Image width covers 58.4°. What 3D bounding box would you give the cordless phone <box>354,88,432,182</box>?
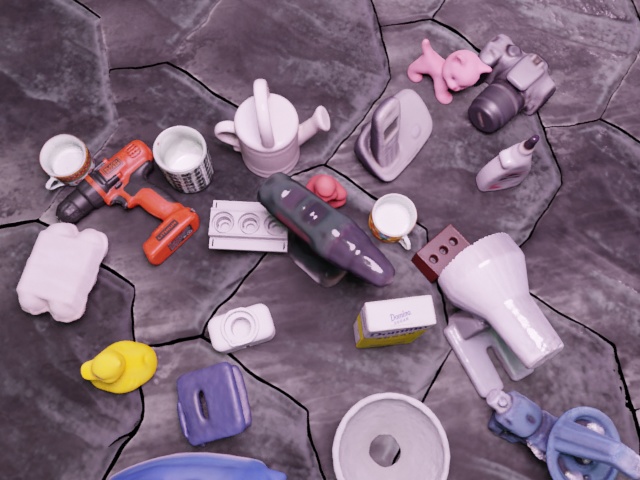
[{"bbox_3d":[0.124,-0.188,0.909,0.094,0.185,0.148,36,77,8],"label":"cordless phone"}]

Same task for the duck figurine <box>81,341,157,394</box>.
[{"bbox_3d":[-0.299,0.186,0.845,0.104,0.086,0.077,-11,75,-5],"label":"duck figurine"}]

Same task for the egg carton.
[{"bbox_3d":[-0.396,0.049,0.888,0.107,0.069,0.150,14,75,2],"label":"egg carton"}]

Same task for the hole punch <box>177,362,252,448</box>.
[{"bbox_3d":[-0.158,0.240,0.832,0.101,0.091,0.108,-15,76,-6],"label":"hole punch"}]

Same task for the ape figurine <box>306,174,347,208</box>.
[{"bbox_3d":[0.006,-0.076,0.923,0.078,0.092,0.076,1,75,-1],"label":"ape figurine"}]

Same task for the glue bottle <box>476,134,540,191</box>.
[{"bbox_3d":[0.306,-0.124,0.904,0.078,0.173,0.037,-14,75,-5],"label":"glue bottle"}]

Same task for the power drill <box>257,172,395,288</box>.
[{"bbox_3d":[0.008,0.003,0.841,0.229,0.208,0.076,40,77,9],"label":"power drill"}]

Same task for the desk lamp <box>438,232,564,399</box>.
[{"bbox_3d":[0.253,0.111,0.817,0.118,0.213,0.203,-27,77,-8],"label":"desk lamp"}]

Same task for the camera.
[{"bbox_3d":[0.310,-0.263,0.979,0.137,0.101,0.143,-43,80,-12],"label":"camera"}]

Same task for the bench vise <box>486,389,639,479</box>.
[{"bbox_3d":[0.328,0.278,0.771,0.207,0.220,0.121,13,75,2],"label":"bench vise"}]

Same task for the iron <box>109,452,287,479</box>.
[{"bbox_3d":[-0.180,0.354,0.775,0.258,0.141,0.119,7,75,0],"label":"iron"}]

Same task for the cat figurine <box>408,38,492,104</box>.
[{"bbox_3d":[0.221,-0.297,0.976,0.127,0.118,0.067,38,77,8],"label":"cat figurine"}]

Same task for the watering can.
[{"bbox_3d":[-0.075,-0.181,0.896,0.173,0.194,0.101,-25,77,-8],"label":"watering can"}]

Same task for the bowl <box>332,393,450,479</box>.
[{"bbox_3d":[0.099,0.307,0.831,0.167,0.075,0.167,1,75,-2],"label":"bowl"}]
